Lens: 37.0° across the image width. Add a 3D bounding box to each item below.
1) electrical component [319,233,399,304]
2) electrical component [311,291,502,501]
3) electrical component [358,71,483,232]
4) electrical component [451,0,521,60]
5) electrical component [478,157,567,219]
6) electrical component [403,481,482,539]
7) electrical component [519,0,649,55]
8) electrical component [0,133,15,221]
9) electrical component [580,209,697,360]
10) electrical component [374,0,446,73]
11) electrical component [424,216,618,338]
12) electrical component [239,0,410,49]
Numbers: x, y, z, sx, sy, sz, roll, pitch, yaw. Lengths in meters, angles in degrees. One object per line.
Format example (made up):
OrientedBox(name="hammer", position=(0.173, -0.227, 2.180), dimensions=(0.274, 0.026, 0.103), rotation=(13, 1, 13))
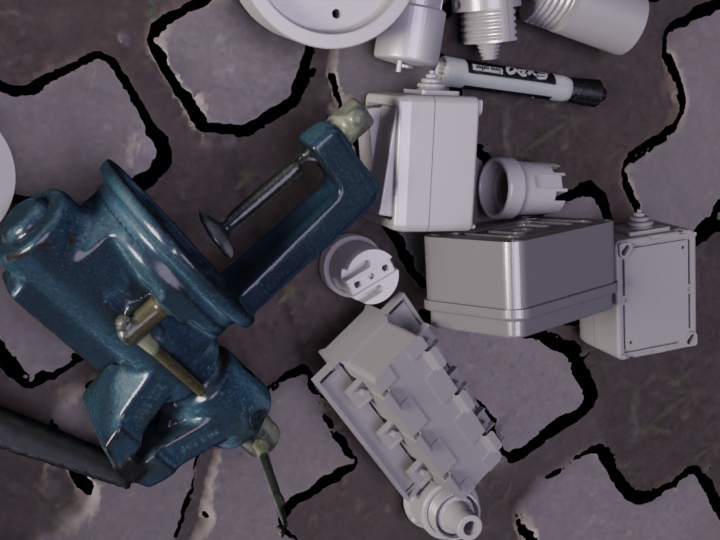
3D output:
OrientedBox(name="electrical component", position=(0.000, 0.000, 0.672), dimensions=(0.040, 0.046, 0.040), rotation=(-4, 102, -19))
OrientedBox(name="electrical component", position=(0.035, 0.086, 0.678), dimensions=(0.079, 0.063, 0.121), rotation=(-44, 123, -15))
OrientedBox(name="electrical component", position=(0.033, -0.074, 0.661), dimensions=(0.061, 0.062, 0.096), rotation=(-1, 101, -19))
OrientedBox(name="electrical component", position=(0.078, -0.171, 0.667), dimensions=(0.043, 0.043, 0.081), rotation=(-10, 104, -18))
OrientedBox(name="electrical component", position=(0.107, -0.053, 0.704), dimensions=(0.046, 0.040, 0.040), rotation=(-2, 101, -25))
OrientedBox(name="electrical component", position=(0.060, 0.160, 0.717), dimensions=(0.048, 0.062, 0.048), rotation=(-4, 102, -19))
OrientedBox(name="electrical component", position=(0.139, -0.170, 0.689), dimensions=(0.081, 0.043, 0.043), rotation=(14, 96, -21))
OrientedBox(name="electrical component", position=(-0.228, -0.052, 0.578), dimensions=(0.080, 0.051, 0.080), rotation=(-4, 102, -19))
OrientedBox(name="electrical component", position=(0.186, 0.005, 0.731), dimensions=(0.062, 0.061, 0.096), rotation=(-9, 104, -18))
OrientedBox(name="electrical component", position=(0.033, -0.159, 0.655), dimensions=(0.040, 0.040, 0.078), rotation=(6, 98, -21))
OrientedBox(name="electrical component", position=(0.101, 0.002, 0.674), dimensions=(0.113, 0.078, 0.057), rotation=(-12, 103, -44))
OrientedBox(name="electrical component", position=(-0.025, -0.182, 0.619), dimensions=(0.108, 0.060, 0.108), rotation=(-4, 102, -19))
